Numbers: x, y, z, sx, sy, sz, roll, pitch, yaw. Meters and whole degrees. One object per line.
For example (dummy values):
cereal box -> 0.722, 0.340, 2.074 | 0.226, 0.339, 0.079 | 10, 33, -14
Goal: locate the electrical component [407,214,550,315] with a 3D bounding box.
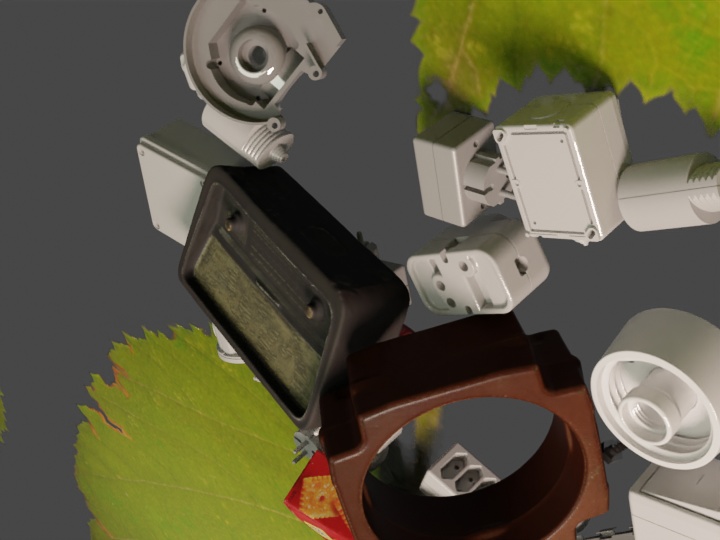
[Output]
electrical component -> 0.091, -0.004, 0.806 | 0.095, 0.059, 0.053 | -5, 116, 52

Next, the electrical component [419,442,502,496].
electrical component -> 0.100, 0.219, 1.012 | 0.083, 0.047, 0.075 | 40, 144, 19

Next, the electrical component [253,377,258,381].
electrical component -> -0.060, 0.075, 1.035 | 0.062, 0.061, 0.096 | 9, 101, 47

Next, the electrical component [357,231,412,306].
electrical component -> 0.000, 0.000, 0.930 | 0.066, 0.047, 0.076 | 13, 125, 44

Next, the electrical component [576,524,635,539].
electrical component -> 0.219, 0.238, 0.865 | 0.121, 0.079, 0.063 | -34, 64, 56

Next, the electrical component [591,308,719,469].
electrical component -> 0.212, 0.087, 0.744 | 0.108, 0.060, 0.108 | 30, 140, 29

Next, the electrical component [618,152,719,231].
electrical component -> 0.201, -0.048, 0.647 | 0.081, 0.043, 0.043 | -5, 116, 52

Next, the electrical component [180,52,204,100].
electrical component -> -0.134, -0.167, 0.950 | 0.035, 0.035, 0.061 | 17, 135, 41

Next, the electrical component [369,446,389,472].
electrical component -> 0.002, 0.188, 1.105 | 0.043, 0.043, 0.062 | 46, 147, 10

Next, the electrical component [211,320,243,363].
electrical component -> -0.110, 0.056, 1.086 | 0.080, 0.080, 0.051 | 11, 124, 45

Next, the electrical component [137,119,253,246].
electrical component -> -0.153, -0.075, 1.037 | 0.109, 0.056, 0.108 | 29, 140, 31

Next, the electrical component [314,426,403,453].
electrical component -> -0.012, 0.144, 1.051 | 0.083, 0.076, 0.047 | 35, 143, 25

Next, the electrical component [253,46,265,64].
electrical component -> -0.097, -0.161, 0.900 | 0.055, 0.048, 0.066 | 59, 147, 5

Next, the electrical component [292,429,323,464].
electrical component -> -0.043, 0.172, 1.114 | 0.047, 0.076, 0.083 | 36, 143, 24

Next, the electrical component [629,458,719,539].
electrical component -> 0.241, 0.170, 0.783 | 0.096, 0.062, 0.061 | 16, 132, 42

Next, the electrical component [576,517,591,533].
electrical component -> 0.163, 0.198, 0.923 | 0.078, 0.040, 0.040 | 9, 127, 47

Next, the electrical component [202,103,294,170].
electrical component -> -0.094, -0.119, 0.936 | 0.081, 0.043, 0.043 | 39, 144, 20

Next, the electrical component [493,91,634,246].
electrical component -> 0.139, -0.063, 0.693 | 0.062, 0.061, 0.096 | 6, 125, 48

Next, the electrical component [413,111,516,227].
electrical component -> 0.085, -0.068, 0.765 | 0.077, 0.047, 0.065 | 22, 136, 39
